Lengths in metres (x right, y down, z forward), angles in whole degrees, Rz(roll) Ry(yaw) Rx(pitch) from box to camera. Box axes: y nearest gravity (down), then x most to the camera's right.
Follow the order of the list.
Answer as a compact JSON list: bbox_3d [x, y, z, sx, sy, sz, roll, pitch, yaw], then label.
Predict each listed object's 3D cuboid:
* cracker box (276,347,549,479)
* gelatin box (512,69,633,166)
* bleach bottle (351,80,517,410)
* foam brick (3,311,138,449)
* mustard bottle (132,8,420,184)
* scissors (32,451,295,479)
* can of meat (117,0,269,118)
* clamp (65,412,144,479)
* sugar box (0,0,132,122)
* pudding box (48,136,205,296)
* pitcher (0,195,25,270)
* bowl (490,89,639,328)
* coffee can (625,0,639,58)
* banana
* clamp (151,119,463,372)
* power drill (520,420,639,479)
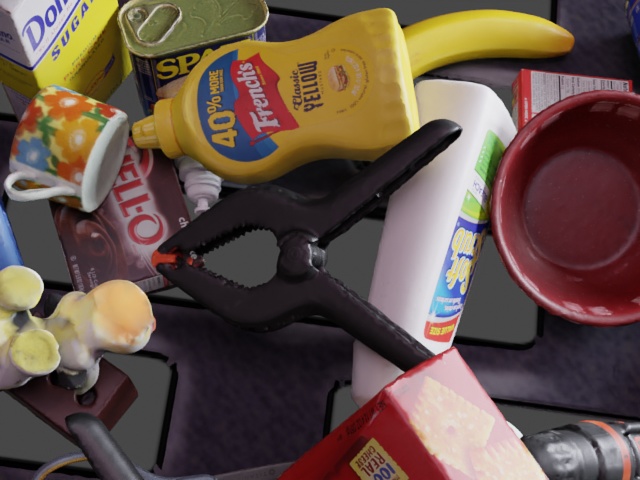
[{"bbox_3d":[0.072,0.192,0.593,0.071,0.164,0.214,-22,72,-41],"label":"cracker box"},{"bbox_3d":[0.190,-0.087,0.803,0.089,0.030,0.073,6,68,-4],"label":"gelatin box"},{"bbox_3d":[0.072,0.023,0.726,0.068,0.102,0.251,8,73,25],"label":"bleach bottle"},{"bbox_3d":[-0.167,0.094,0.695,0.078,0.051,0.053,33,70,9],"label":"foam brick"},{"bbox_3d":[-0.034,-0.088,0.714,0.192,0.058,0.096,-11,78,12],"label":"mustard bottle"},{"bbox_3d":[-0.085,0.180,0.685,0.201,0.016,0.096,7,85,-13],"label":"scissors"},{"bbox_3d":[-0.088,-0.134,0.770,0.102,0.084,0.057,-16,59,-10],"label":"can of meat"},{"bbox_3d":[-0.100,0.177,0.636,0.171,0.039,0.120,14,90,3],"label":"clamp"},{"bbox_3d":[-0.178,-0.141,0.721,0.048,0.176,0.093,29,69,8],"label":"sugar box"},{"bbox_3d":[-0.138,-0.014,0.747,0.090,0.039,0.113,-17,70,-10],"label":"pudding box"},{"bbox_3d":[-0.317,0.027,0.680,0.242,0.149,0.145,-19,46,-14],"label":"pitcher"},{"bbox_3d":[0.193,-0.022,0.748,0.162,0.055,0.162,0,92,-4],"label":"bowl"},{"bbox_3d":[0.293,-0.126,0.787,0.102,0.103,0.140,-6,69,-7],"label":"coffee can"},{"bbox_3d":[0.098,-0.139,0.817,0.197,0.037,0.069,-25,89,-12],"label":"banana"},{"bbox_3d":[-0.004,0.001,0.671,0.210,0.036,0.164,5,84,19],"label":"clamp"},{"bbox_3d":[0.183,0.200,0.633,0.184,0.057,0.187,7,68,-44],"label":"power drill"}]
